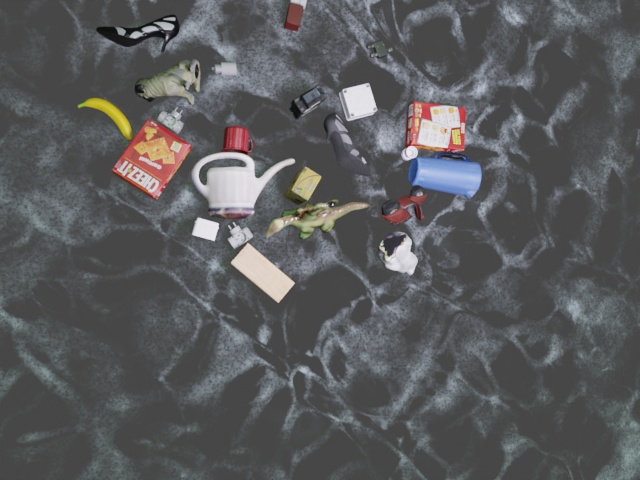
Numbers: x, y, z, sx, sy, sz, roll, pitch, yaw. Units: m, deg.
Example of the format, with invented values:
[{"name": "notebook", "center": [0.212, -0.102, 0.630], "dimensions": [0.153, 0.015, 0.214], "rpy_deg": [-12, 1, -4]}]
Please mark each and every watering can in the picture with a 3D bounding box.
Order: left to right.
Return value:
[{"name": "watering can", "center": [-0.255, -0.183, 1.731], "dimensions": [0.348, 0.104, 0.224], "rpy_deg": [-1, 89, -11]}]

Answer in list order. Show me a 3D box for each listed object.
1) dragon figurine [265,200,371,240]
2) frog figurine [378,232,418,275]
[{"name": "dragon figurine", "center": [0.005, -0.087, 1.725], "dimensions": [0.412, 0.241, 0.122], "rpy_deg": [-19, 88, -12]}, {"name": "frog figurine", "center": [0.289, 0.050, 1.864], "dimensions": [0.157, 0.123, 0.139], "rpy_deg": [40, 67, -45]}]
